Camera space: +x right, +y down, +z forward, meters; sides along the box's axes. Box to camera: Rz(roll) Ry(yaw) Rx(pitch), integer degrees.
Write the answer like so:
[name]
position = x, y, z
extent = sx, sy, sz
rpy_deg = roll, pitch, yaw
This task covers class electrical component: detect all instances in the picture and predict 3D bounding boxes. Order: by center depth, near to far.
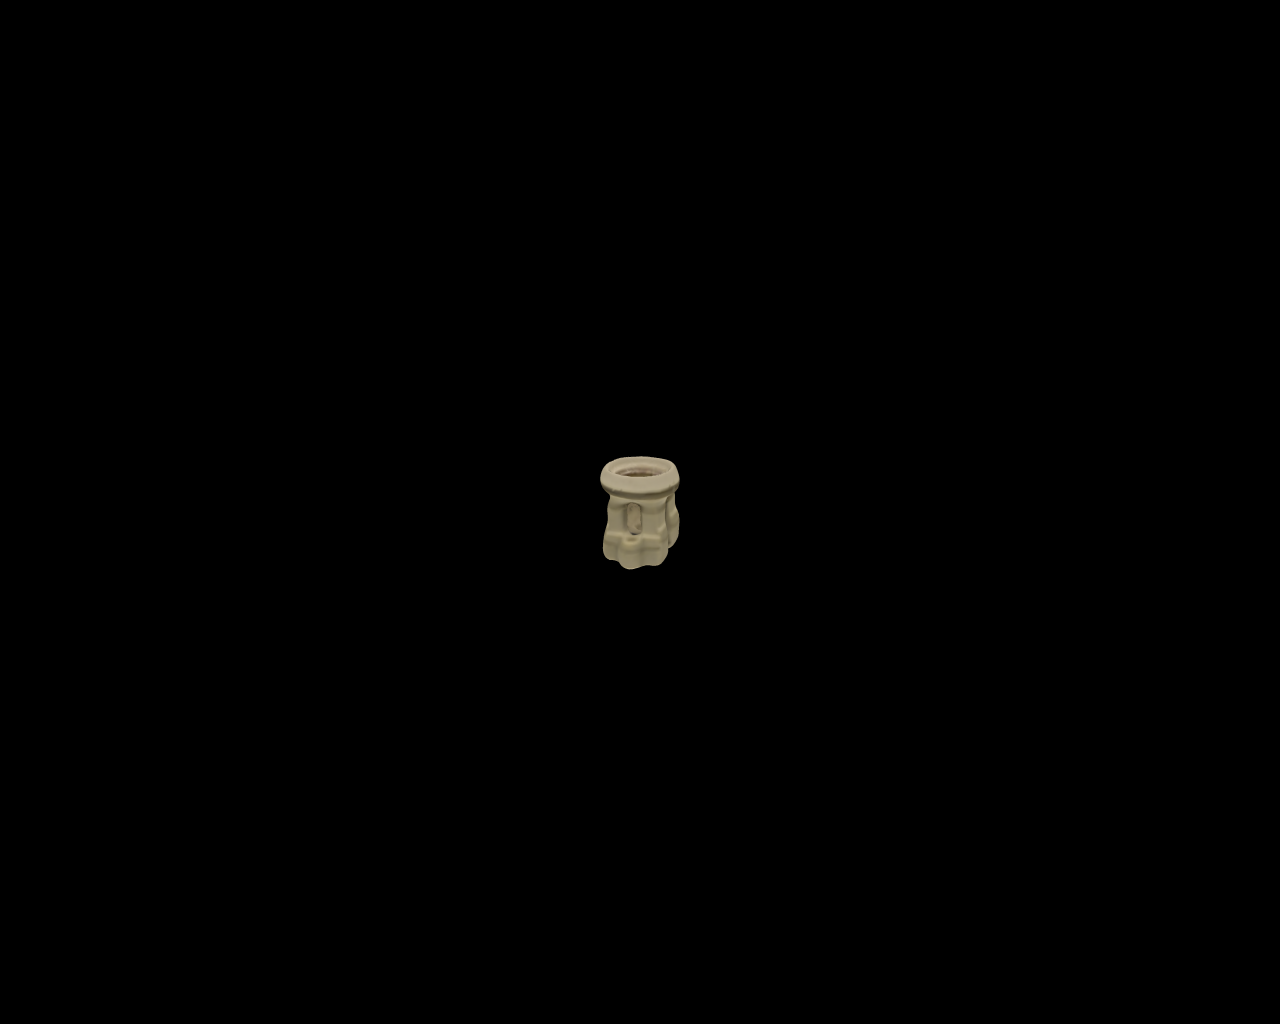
[electrical component]
position = 0.001, -0.003, 0.650
extent = 0.048, 0.055, 0.066
rpy_deg = 6, 23, 14
